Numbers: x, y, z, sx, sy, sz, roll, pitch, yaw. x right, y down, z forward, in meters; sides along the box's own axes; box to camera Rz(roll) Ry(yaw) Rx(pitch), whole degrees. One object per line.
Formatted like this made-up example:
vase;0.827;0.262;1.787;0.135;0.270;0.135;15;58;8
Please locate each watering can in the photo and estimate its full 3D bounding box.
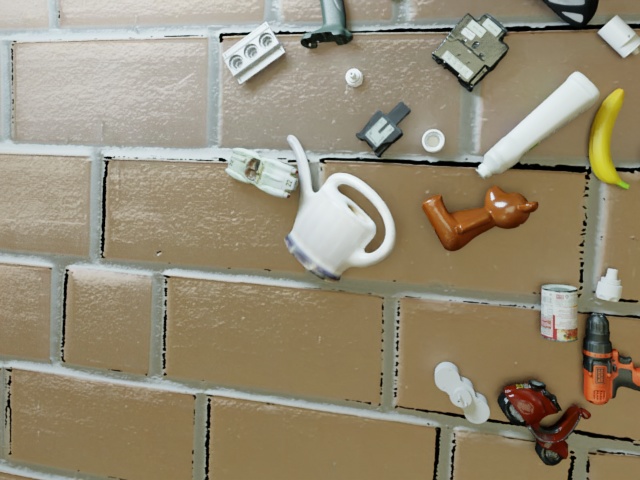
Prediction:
watering can;0.003;-0.056;1.114;0.351;0.104;0.222;43;104;22
